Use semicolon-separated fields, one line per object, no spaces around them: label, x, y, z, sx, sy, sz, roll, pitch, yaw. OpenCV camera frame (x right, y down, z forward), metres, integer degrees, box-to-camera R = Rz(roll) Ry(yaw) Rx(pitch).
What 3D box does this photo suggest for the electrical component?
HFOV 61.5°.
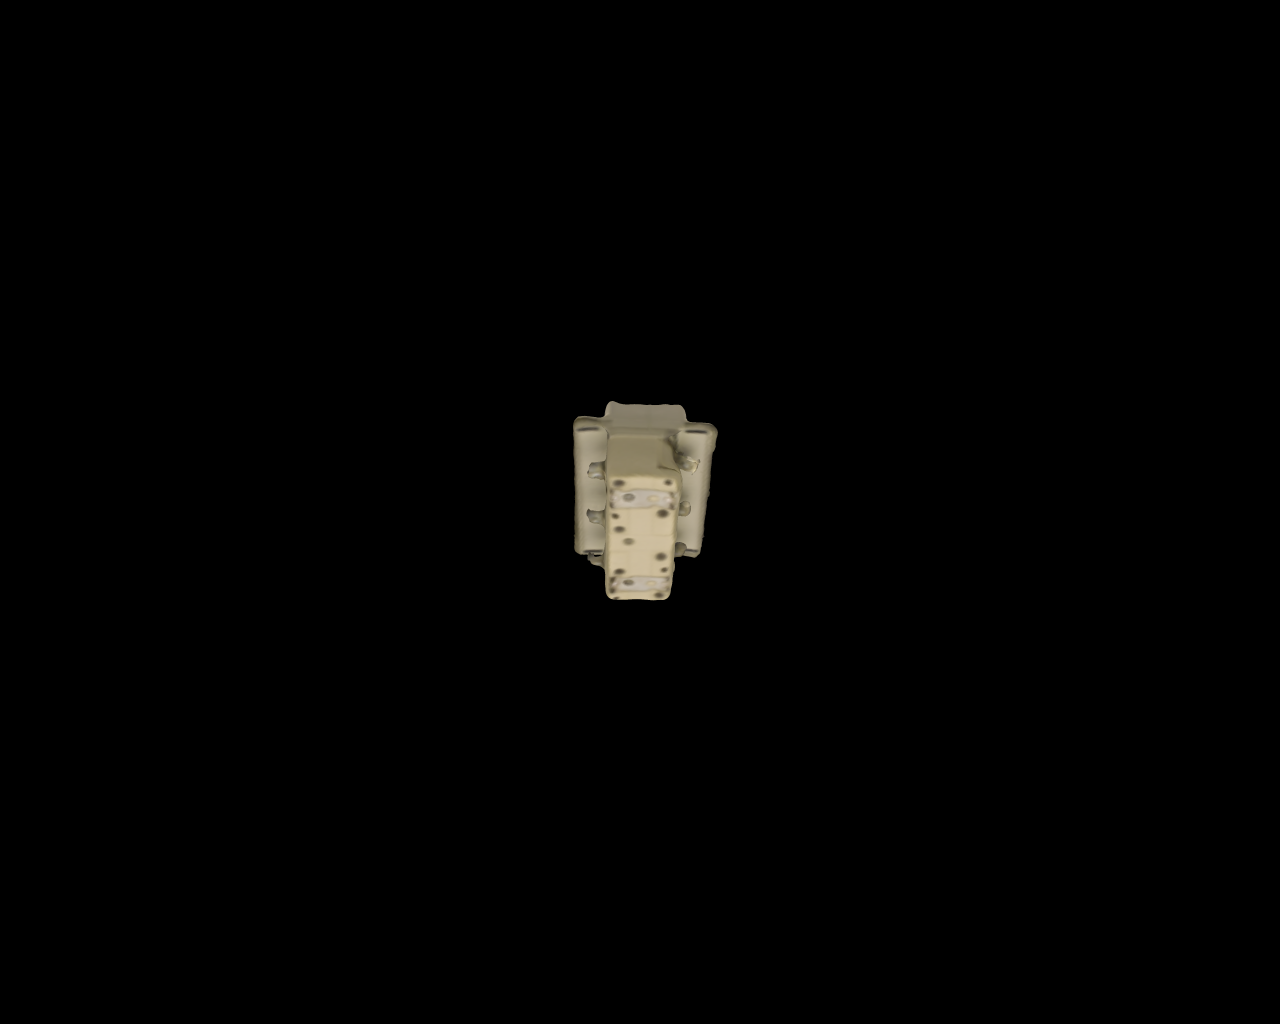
electrical component;0.001;-0.003;0.650;0.079;0.063;0.121;2;-40;-2
